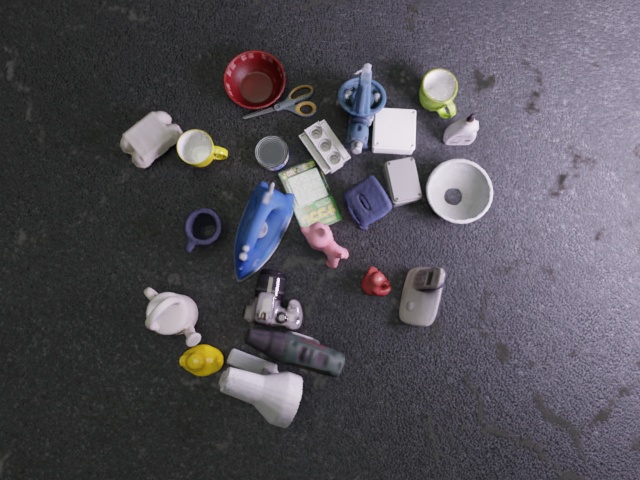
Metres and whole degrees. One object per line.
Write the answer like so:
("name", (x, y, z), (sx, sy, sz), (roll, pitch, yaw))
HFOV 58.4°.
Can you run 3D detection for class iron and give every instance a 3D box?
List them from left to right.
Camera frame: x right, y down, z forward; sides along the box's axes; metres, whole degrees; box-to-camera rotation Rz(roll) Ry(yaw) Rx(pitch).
("iron", (-0.154, -0.021, 1.400), (0.118, 0.141, 0.258), (22, 82, 3))

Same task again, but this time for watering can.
("watering can", (-0.347, 0.176, 1.342), (0.173, 0.194, 0.101), (22, 82, 3))

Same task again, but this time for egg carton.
("egg carton", (-0.433, -0.259, 1.469), (0.150, 0.069, 0.107), (-41, 84, -6))

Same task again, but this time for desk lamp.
("desk lamp", (-0.141, 0.337, 1.311), (0.203, 0.213, 0.118), (19, 82, 3))

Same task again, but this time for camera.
("camera", (-0.109, 0.144, 1.397), (0.143, 0.101, 0.137), (8, 81, 1))

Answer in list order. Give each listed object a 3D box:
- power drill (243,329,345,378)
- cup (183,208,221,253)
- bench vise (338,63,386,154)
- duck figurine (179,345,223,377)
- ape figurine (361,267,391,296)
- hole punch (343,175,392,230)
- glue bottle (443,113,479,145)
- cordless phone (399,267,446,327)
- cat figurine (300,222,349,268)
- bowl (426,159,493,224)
("power drill", (-0.058, 0.256, 1.326), (0.229, 0.208, 0.076), (17, 82, 2))
("cup", (-0.291, -0.015, 1.422), (0.091, 0.095, 0.118), (31, 82, 4))
("bench vise", (0.112, -0.326, 1.409), (0.121, 0.220, 0.207), (-11, 82, -2))
("duck figurine", (-0.288, 0.292, 1.380), (0.104, 0.086, 0.077), (2, 81, 0))
("ape figurine", (0.139, 0.102, 1.410), (0.076, 0.092, 0.078), (-16, 82, -3))
("hole punch", (0.118, -0.093, 1.439), (0.101, 0.091, 0.108), (-31, 83, -5))
("glue bottle", (0.361, -0.280, 1.429), (0.078, 0.173, 0.037), (1, 81, 0))
("cordless phone", (0.251, 0.132, 1.360), (0.094, 0.185, 0.148), (11, 81, 1))
("cat figurine", (0.013, 0.005, 1.410), (0.067, 0.118, 0.128), (-44, 84, -6))
("bowl", (0.347, -0.117, 1.454), (0.167, 0.075, 0.167), (0, 81, -1))
